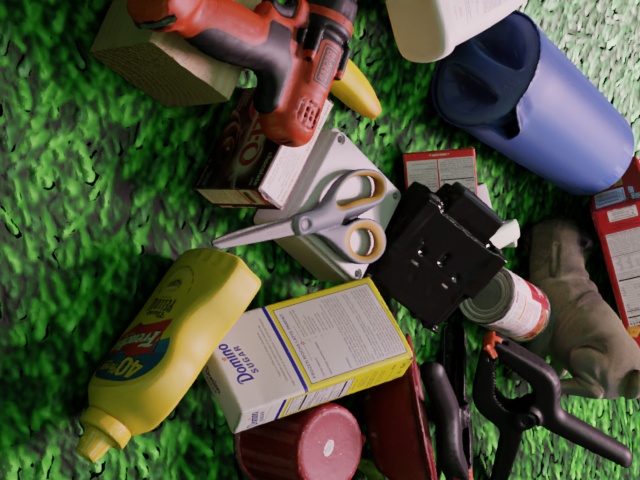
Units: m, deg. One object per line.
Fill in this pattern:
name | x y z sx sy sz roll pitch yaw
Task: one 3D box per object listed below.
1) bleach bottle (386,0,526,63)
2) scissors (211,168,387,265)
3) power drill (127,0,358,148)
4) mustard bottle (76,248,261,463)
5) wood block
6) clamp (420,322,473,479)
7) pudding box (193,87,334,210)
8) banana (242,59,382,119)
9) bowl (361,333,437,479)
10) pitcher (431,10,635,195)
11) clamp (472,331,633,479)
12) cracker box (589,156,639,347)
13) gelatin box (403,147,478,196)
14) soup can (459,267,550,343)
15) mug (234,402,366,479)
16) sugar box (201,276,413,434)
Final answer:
bleach bottle | 0.173 -0.262 1.062 0.250 0.068 0.102 -29 111 -36
scissors | -0.006 0.001 0.937 0.201 0.016 0.096 -32 112 -36
power drill | -0.046 -0.187 0.824 0.187 0.057 0.184 28 73 -40
mustard bottle | -0.131 0.094 0.852 0.058 0.096 0.191 50 60 -30
wood block | -0.094 -0.222 0.881 0.090 0.091 0.206 34 69 -38
clamp | 0.134 0.180 1.112 0.120 0.039 0.171 -19 103 -61
pudding box | -0.049 -0.082 0.925 0.039 0.090 0.113 37 68 -37
banana | -0.014 -0.162 0.985 0.197 0.037 0.069 11 70 -48
bowl | 0.075 0.174 1.035 0.162 0.055 0.162 -10 90 -85
pitcher | 0.241 -0.148 1.170 0.242 0.145 0.149 27 86 -43
clamp | 0.217 0.194 1.154 0.210 0.165 0.036 54 23 -16
cracker box | 0.379 0.026 1.276 0.164 0.072 0.213 -64 137 -66
gelatin box | 0.125 -0.048 1.095 0.030 0.073 0.089 -40 125 -81
soup can | 0.198 0.068 1.151 0.102 0.069 0.068 26 73 -53
mug | -0.008 0.185 0.974 0.117 0.082 0.093 5 88 -42
sugar box | -0.014 0.099 0.940 0.176 0.048 0.093 -15 59 -25
